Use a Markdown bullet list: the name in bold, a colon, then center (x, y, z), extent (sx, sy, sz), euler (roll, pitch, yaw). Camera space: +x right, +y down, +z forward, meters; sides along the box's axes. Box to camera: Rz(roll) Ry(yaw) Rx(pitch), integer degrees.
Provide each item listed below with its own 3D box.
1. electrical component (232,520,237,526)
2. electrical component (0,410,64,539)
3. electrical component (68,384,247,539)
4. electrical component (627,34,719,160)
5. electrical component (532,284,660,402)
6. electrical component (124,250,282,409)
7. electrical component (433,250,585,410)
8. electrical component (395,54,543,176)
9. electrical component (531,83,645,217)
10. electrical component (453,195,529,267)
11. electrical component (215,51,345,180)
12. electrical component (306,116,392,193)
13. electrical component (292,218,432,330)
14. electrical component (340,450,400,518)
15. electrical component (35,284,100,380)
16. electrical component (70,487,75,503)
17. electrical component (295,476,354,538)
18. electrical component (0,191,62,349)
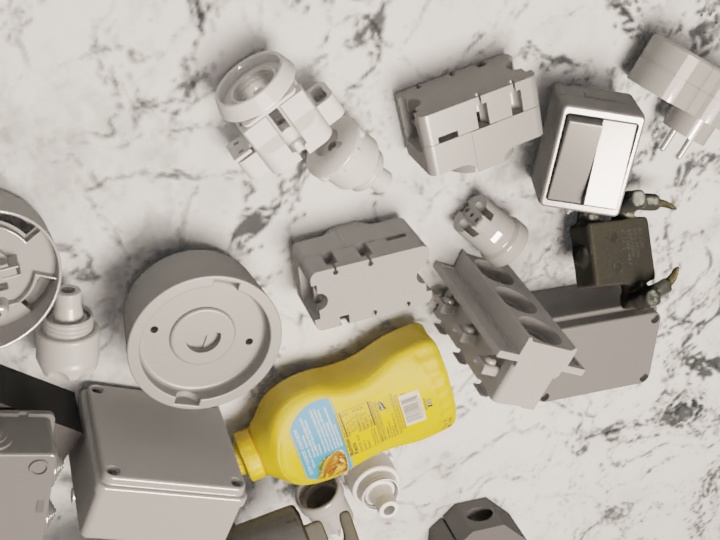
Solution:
- **electrical component**: center (-0.132, 0.236, 0.873), extent (0.078, 0.057, 0.113), euler (-32, 125, -3)
- **electrical component**: center (-0.250, 0.142, 0.711), extent (0.100, 0.048, 0.099), euler (4, 116, -24)
- **electrical component**: center (-0.150, 0.141, 0.780), extent (0.109, 0.108, 0.056), euler (12, 116, -27)
- **electrical component**: center (0.259, -0.120, 0.827), extent (0.138, 0.052, 0.073), euler (19, 110, -30)
- **electrical component**: center (0.186, 0.058, 0.899), extent (0.113, 0.057, 0.078), euler (-8, 121, -18)
- **electrical component**: center (-0.115, 0.037, 0.762), extent (0.108, 0.060, 0.108), euler (-10, 122, -17)
- **electrical component**: center (0.105, 0.046, 0.819), extent (0.079, 0.121, 0.063), euler (14, 115, -28)
- **electrical component**: center (0.078, -0.107, 0.763), extent (0.089, 0.050, 0.055), euler (-22, 124, -10)
- **electrical component**: center (0.166, -0.081, 0.796), extent (0.062, 0.061, 0.096), euler (8, 117, -2)
- **electrical component**: center (0.100, -0.031, 0.824), extent (0.046, 0.040, 0.040), euler (36, 101, -28)
- **electrical component**: center (-0.058, -0.105, 0.705), extent (0.078, 0.058, 0.057), euler (-36, 128, 2)
- **electrical component**: center (-0.003, -0.075, 0.753), extent (0.062, 0.048, 0.048), euler (31, 104, -40)
- **electrical component**: center (0.000, 0.000, 0.790), extent (0.089, 0.055, 0.050), euler (-14, 123, -14)
- **electrical component**: center (0.014, 0.180, 0.896), extent (0.048, 0.062, 0.048), euler (-10, 122, -17)
- **electrical component**: center (-0.201, 0.041, 0.740), extent (0.043, 0.043, 0.062), euler (-3, 118, -21)
- **electrical component**: center (-0.182, 0.172, 0.826), extent (0.078, 0.040, 0.040), euler (3, 117, -24)
- **electrical component**: center (-0.028, 0.198, 0.905), extent (0.040, 0.040, 0.046), euler (-28, 130, -5)
- **electrical component**: center (-0.242, 0.000, 0.686), extent (0.099, 0.064, 0.099), euler (-10, 122, -17)
